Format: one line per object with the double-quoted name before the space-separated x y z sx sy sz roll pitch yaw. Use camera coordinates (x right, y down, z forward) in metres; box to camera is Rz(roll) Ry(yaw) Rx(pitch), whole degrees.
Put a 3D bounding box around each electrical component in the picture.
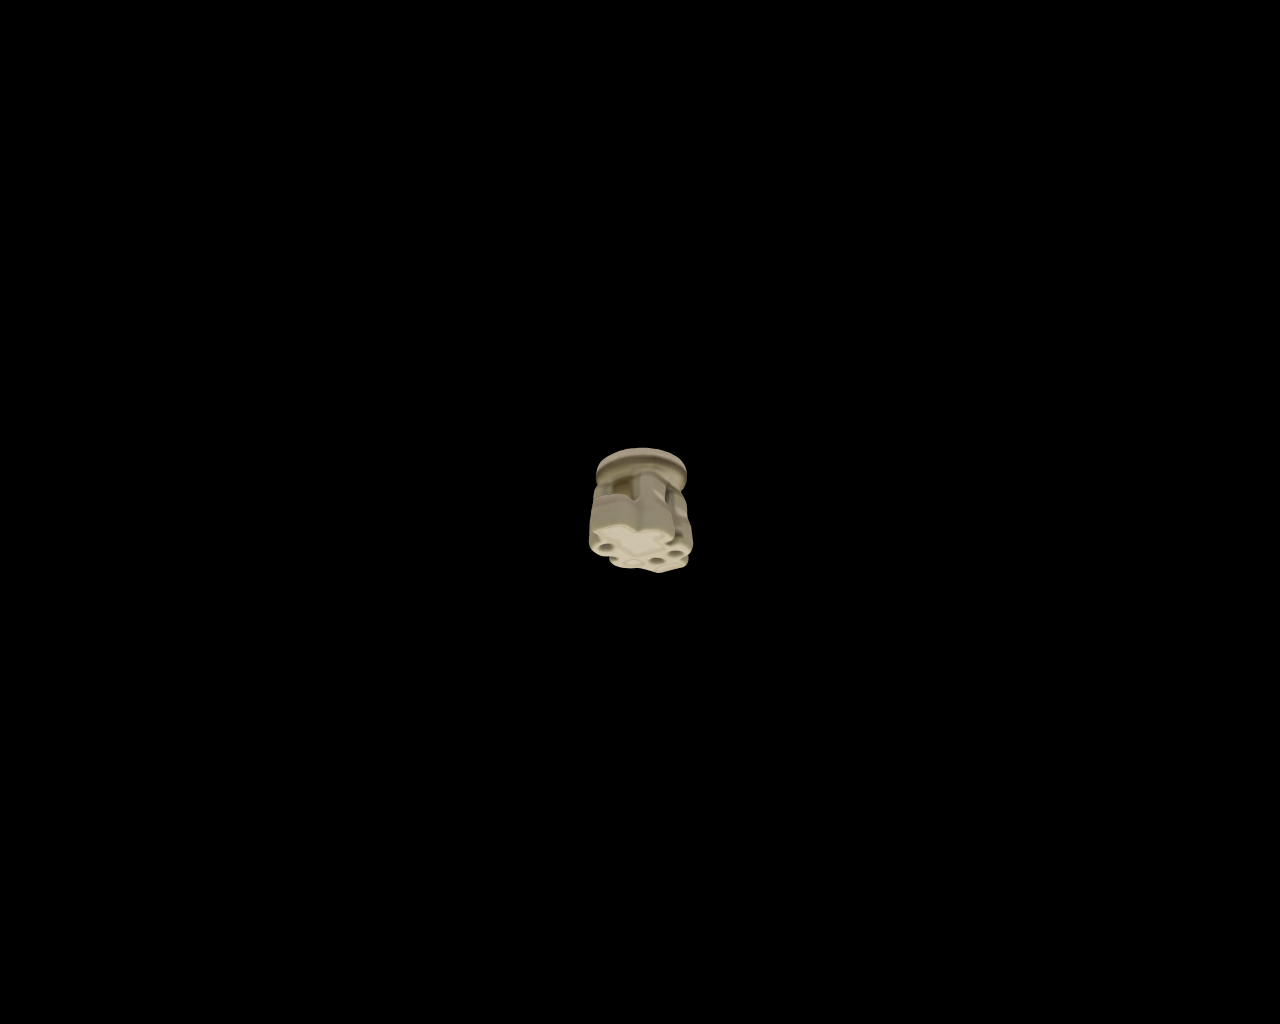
"electrical component" 0.001 -0.003 0.650 0.058 0.057 0.078 -16 -31 28
